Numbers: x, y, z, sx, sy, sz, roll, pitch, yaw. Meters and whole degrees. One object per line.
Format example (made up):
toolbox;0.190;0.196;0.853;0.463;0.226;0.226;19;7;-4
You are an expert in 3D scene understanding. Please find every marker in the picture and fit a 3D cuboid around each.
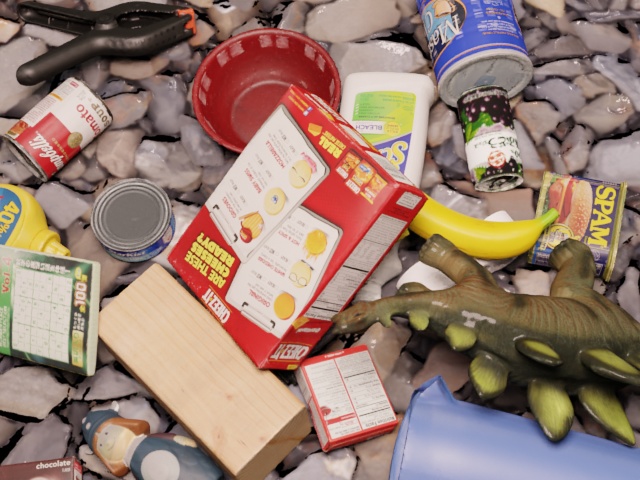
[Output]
marker;-0.065;0.103;1.069;0.121;0.020;0.020;40;73;19

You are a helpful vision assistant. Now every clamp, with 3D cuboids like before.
clamp;-0.246;-0.229;1.206;0.210;0.036;0.164;-4;42;-3

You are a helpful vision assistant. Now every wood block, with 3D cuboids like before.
wood block;-0.113;0.131;1.020;0.206;0.091;0.090;41;74;20

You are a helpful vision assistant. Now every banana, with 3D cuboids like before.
banana;0.129;-0.023;1.047;0.198;0.037;0.069;18;62;11

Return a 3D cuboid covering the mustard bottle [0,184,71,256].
mustard bottle;-0.347;-0.016;1.120;0.192;0.058;0.096;22;76;13

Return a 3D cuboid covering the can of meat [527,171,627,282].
can of meat;0.261;-0.016;1.084;0.084;0.057;0.102;11;66;11

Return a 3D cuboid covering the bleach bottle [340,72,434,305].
bleach bottle;0.063;-0.051;1.110;0.102;0.068;0.251;3;68;5

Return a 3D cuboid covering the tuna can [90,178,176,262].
tuna can;-0.196;-0.020;1.126;0.086;0.034;0.086;-1;65;3

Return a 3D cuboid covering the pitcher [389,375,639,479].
pitcher;0.181;0.230;0.946;0.243;0.149;0.145;12;51;5

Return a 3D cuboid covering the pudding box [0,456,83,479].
pudding box;-0.280;0.257;1.000;0.113;0.039;0.090;-7;63;-1

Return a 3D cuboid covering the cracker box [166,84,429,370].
cracker box;-0.024;-0.010;0.998;0.164;0.072;0.214;46;107;32

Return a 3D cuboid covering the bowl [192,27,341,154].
bowl;-0.056;-0.150;1.165;0.162;0.055;0.162;-1;65;3

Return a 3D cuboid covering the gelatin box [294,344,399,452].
gelatin box;0.024;0.152;1.027;0.073;0.030;0.089;-13;64;-21

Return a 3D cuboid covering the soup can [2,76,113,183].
soup can;-0.284;-0.121;1.160;0.068;0.068;0.102;39;73;19

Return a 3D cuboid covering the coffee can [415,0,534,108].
coffee can;0.165;-0.229;1.162;0.103;0.103;0.140;-10;65;-1

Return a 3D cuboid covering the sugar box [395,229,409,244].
sugar box;-0.007;0.001;1.055;0.176;0.048;0.093;-36;63;25
